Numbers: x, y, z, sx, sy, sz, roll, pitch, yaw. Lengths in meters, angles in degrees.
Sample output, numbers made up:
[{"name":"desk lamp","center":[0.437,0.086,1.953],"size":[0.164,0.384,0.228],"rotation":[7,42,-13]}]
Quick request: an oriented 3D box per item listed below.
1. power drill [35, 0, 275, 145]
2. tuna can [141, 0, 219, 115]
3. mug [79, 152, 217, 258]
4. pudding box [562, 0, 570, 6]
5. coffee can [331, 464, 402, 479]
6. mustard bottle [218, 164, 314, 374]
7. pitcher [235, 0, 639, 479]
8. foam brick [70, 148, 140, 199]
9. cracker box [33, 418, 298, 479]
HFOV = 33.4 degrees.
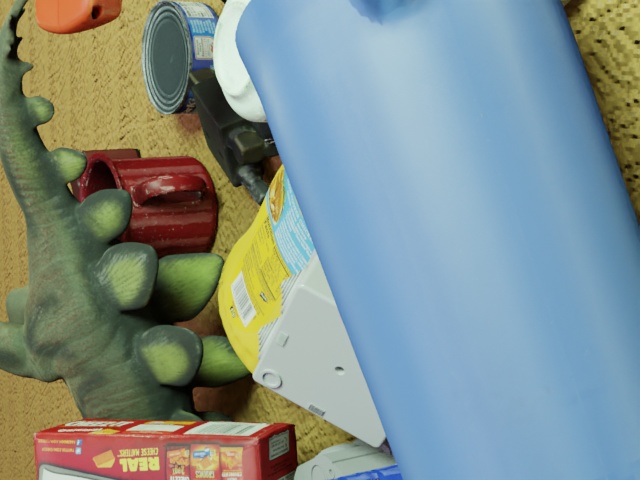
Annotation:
[{"name":"power drill","center":[-0.073,-0.149,0.621],"size":[0.057,0.187,0.184],"rotation":[-1,92,42]},{"name":"tuna can","center":[-0.104,-0.138,0.810],"size":[0.086,0.033,0.086],"rotation":[13,105,56]},{"name":"mug","center":[-0.127,-0.027,0.819],"size":[0.117,0.081,0.093],"rotation":[-33,67,55]},{"name":"pudding box","center":[0.074,-0.149,0.524],"size":[0.090,0.039,0.113],"rotation":[-40,59,52]},{"name":"coffee can","center":[0.000,0.174,0.536],"size":[0.103,0.140,0.103],"rotation":[170,90,-78]},{"name":"mustard bottle","center":[-0.004,0.001,0.651],"size":[0.192,0.058,0.096],"rotation":[-58,43,45]},{"name":"pitcher","center":[0.065,0.007,0.426],"size":[0.145,0.148,0.243],"rotation":[-33,69,48]},{"name":"foam brick","center":[-0.181,-0.034,0.931],"size":[0.053,0.051,0.078],"rotation":[-47,57,51]},{"name":"cracker box","center":[-0.093,0.223,0.679],"size":[0.164,0.072,0.214],"rotation":[-4,90,23]}]
